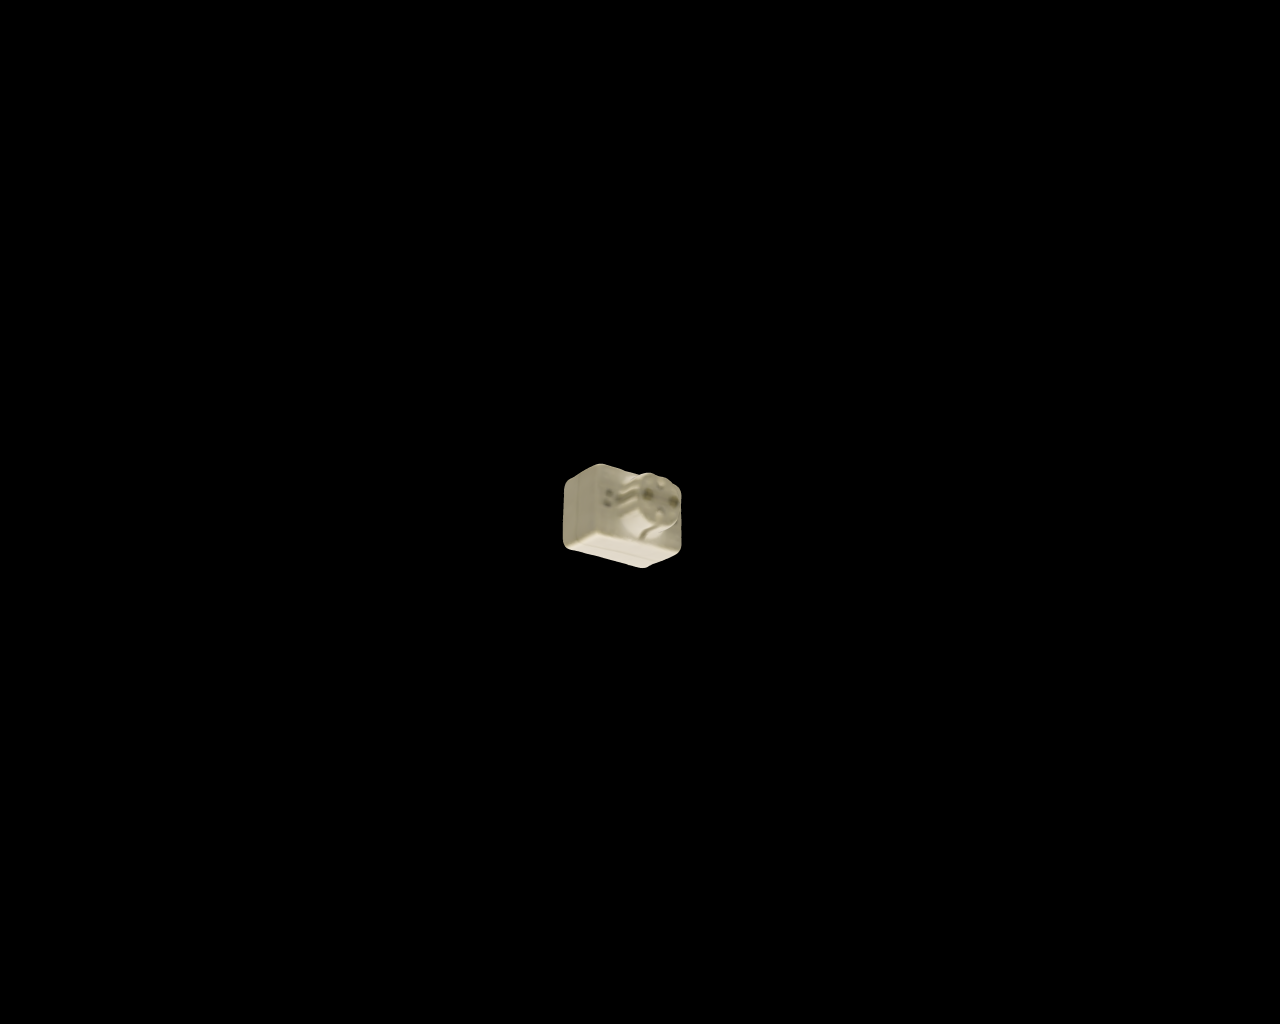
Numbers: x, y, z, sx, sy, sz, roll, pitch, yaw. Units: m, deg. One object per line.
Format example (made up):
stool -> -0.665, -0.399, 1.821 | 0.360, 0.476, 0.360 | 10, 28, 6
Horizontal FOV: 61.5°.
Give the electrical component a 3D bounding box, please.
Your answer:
electrical component -> 0.001, -0.003, 0.650 | 0.066, 0.047, 0.076 | 16, -27, -34
